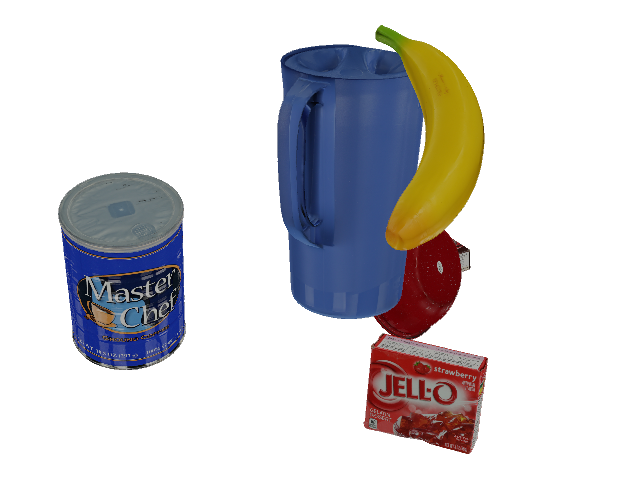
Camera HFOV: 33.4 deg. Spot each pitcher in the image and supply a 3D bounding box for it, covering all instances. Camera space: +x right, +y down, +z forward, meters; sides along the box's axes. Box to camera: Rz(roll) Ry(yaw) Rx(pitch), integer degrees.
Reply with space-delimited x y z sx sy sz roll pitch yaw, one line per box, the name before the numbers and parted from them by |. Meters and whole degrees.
pitcher | 0.022 -0.051 0.983 0.149 0.243 0.145 -4 23 -12

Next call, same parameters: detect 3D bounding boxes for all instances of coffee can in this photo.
coffee can | -0.169 0.027 0.925 0.103 0.140 0.103 3 39 -2

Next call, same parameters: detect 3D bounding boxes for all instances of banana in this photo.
banana | 0.072 -0.066 0.685 0.069 0.198 0.037 1 -42 -2

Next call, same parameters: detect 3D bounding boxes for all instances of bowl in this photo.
bowl | 0.116 0.034 1.240 0.055 0.162 0.161 -9 -6 41

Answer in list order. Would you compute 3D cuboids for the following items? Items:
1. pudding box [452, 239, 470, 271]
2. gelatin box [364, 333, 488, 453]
pudding box | 0.154 0.026 1.593 0.113 0.039 0.090 -17 26 -20
gelatin box | 0.081 0.119 0.830 0.089 0.073 0.030 12 22 18
